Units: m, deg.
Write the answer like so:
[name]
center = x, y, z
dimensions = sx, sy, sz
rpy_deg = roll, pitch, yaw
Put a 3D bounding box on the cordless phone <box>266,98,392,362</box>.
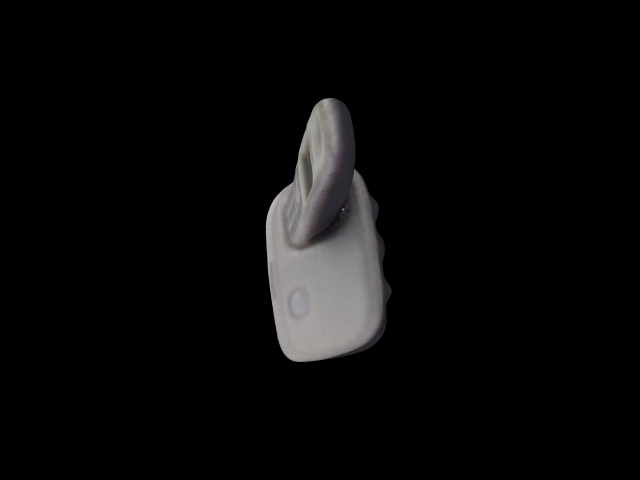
[cordless phone]
center = 0.004, 0.001, 0.400
dimensions = 0.094, 0.185, 0.147
rpy_deg = -10, 70, -3
